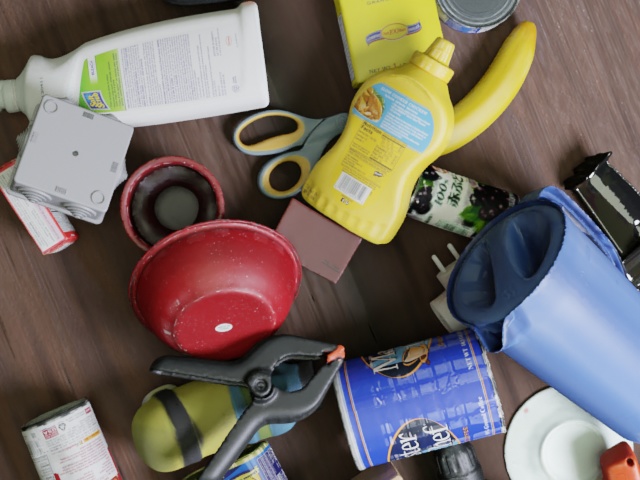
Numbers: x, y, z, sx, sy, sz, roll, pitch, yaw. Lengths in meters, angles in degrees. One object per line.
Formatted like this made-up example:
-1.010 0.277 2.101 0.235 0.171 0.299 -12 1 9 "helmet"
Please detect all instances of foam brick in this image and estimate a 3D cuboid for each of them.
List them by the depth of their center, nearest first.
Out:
-0.007 0.001 1.017 0.078 0.051 0.053 30 89 -4 "foam brick"

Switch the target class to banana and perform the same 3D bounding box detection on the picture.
0.140 -0.133 1.030 0.197 0.037 0.069 -34 108 -6 "banana"

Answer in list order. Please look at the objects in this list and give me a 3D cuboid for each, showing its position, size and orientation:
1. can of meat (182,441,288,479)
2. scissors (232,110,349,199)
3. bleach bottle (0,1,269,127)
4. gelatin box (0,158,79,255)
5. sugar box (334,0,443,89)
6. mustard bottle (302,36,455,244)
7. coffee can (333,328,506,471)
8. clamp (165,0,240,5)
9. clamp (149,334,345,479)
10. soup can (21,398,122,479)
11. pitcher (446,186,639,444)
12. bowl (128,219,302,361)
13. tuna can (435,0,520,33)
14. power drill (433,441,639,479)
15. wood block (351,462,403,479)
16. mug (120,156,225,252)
-0.075 0.247 1.004 0.102 0.057 0.084 -28 91 13 "can of meat"
0.017 -0.094 1.036 0.201 0.016 0.096 -6 93 -4 "scissors"
-0.177 -0.157 0.998 0.251 0.068 0.102 -7 91 -2 "bleach bottle"
-0.263 -0.030 0.989 0.030 0.073 0.089 -33 94 -3 "gelatin box"
0.059 -0.242 1.023 0.093 0.048 0.176 -13 93 -4 "sugar box"
0.068 -0.099 0.982 0.096 0.058 0.192 33 101 18 "mustard bottle"
0.090 0.146 0.991 0.140 0.103 0.103 -15 92 4 "coffee can"
-0.147 -0.291 0.992 0.210 0.036 0.164 23 95 7 "clamp"
-0.055 0.143 0.941 0.171 0.039 0.120 -14 82 -6 "clamp"
-0.228 0.207 0.994 0.068 0.068 0.102 -22 92 -4 "soup can"
0.245 0.074 0.978 0.242 0.145 0.149 38 98 -24 "pitcher"
-0.090 0.059 0.963 0.162 0.055 0.162 -8 134 -9 "bowl"
0.150 -0.245 1.035 0.086 0.034 0.086 0 90 -4 "tuna can"
0.214 0.253 1.019 0.188 0.057 0.184 -17 99 9 "power drill"
0.008 0.304 1.001 0.206 0.091 0.090 -34 93 -4 "wood block"
-0.128 -0.020 0.993 0.093 0.081 0.117 -37 93 -3 "mug"
